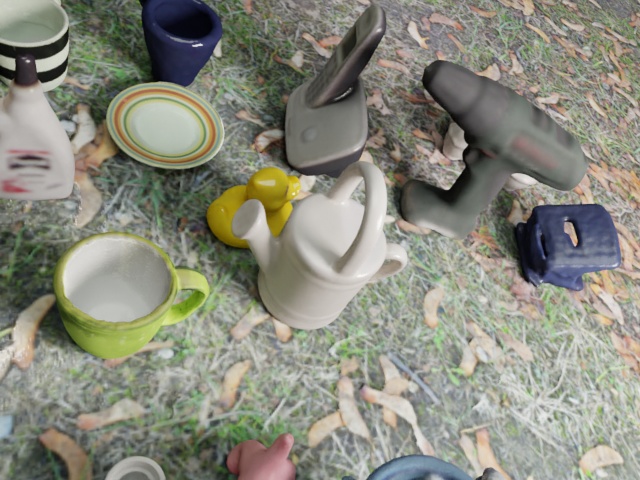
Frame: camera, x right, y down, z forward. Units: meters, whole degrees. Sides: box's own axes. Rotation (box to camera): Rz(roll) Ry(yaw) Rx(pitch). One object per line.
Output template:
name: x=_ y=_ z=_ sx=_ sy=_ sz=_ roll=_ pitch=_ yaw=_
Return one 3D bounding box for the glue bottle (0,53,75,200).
glue bottle: x=-0.259 y=-0.097 z=0.508 sx=0.078 sy=0.173 sz=0.037 roll=-6 pitch=61 yaw=-27

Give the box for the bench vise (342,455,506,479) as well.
bench vise: x=0.122 y=0.231 z=0.432 sx=0.207 sy=0.219 sz=0.121 roll=23 pitch=52 yaw=-9

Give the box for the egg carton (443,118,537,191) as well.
egg carton: x=0.254 y=-0.140 z=0.836 sx=0.150 sy=0.069 sz=0.107 roll=27 pitch=51 yaw=-6

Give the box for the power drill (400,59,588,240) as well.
power drill: x=0.183 y=-0.093 z=0.683 sx=0.230 sy=0.208 sz=0.075 roll=18 pitch=53 yaw=-13

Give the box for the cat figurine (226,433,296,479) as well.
cat figurine: x=-0.050 y=0.208 z=0.435 sx=0.067 sy=0.117 sz=0.128 roll=29 pitch=51 yaw=-4

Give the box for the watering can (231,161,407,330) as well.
watering can: x=0.005 y=0.004 z=0.547 sx=0.173 sy=0.194 sz=0.101 roll=-11 pitch=63 yaw=-29

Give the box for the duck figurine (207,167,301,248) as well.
duck figurine: x=-0.067 y=-0.042 z=0.614 sx=0.105 sy=0.086 sz=0.077 roll=-17 pitch=66 yaw=-32

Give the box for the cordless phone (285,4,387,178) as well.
cordless phone: x=0.026 y=-0.173 z=0.680 sx=0.094 sy=0.185 sz=0.147 roll=8 pitch=56 yaw=-19

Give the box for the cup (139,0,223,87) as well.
cup: x=-0.181 y=-0.239 z=0.688 sx=0.117 sy=0.095 sz=0.092 roll=43 pitch=52 yaw=7

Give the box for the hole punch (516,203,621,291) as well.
hole punch: x=0.326 y=0.004 z=0.758 sx=0.101 sy=0.091 sz=0.108 roll=13 pitch=54 yaw=-16
